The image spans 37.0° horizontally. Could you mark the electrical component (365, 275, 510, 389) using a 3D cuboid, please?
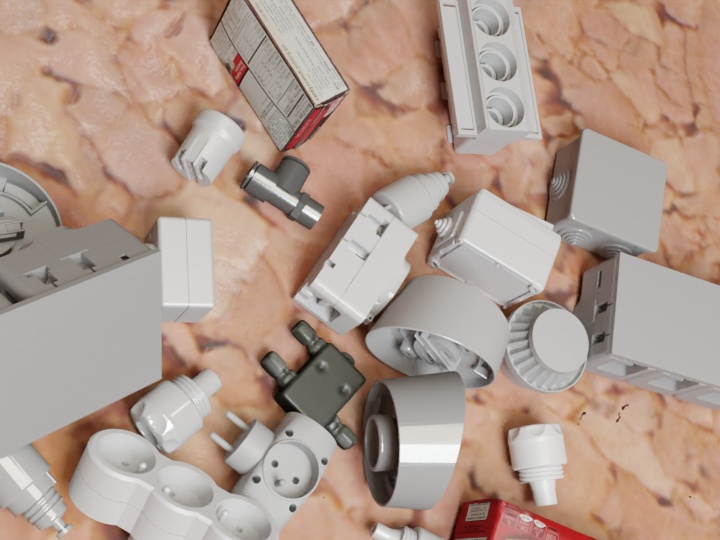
[{"bbox_3d":[0.060,0.052,0.803,0.099,0.099,0.064,38,57,-9],"label":"electrical component"}]

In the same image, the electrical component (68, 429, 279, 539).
[{"bbox_3d":[-0.129,0.169,0.706,0.138,0.073,0.052,29,21,2],"label":"electrical component"}]

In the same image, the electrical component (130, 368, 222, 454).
[{"bbox_3d":[-0.123,0.093,0.741,0.062,0.043,0.043,-41,92,-29],"label":"electrical component"}]

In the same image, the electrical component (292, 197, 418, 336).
[{"bbox_3d":[0.000,0.000,0.819,0.056,0.050,0.089,38,63,-9],"label":"electrical component"}]

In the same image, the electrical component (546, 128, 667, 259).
[{"bbox_3d":[0.212,-0.061,0.930,0.100,0.048,0.099,20,67,-17],"label":"electrical component"}]

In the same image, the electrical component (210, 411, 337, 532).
[{"bbox_3d":[-0.068,0.131,0.752,0.079,0.044,0.077,40,63,-7],"label":"electrical component"}]

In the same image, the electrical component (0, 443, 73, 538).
[{"bbox_3d":[-0.214,0.139,0.689,0.040,0.040,0.078,-42,93,-28],"label":"electrical component"}]

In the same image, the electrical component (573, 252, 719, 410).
[{"bbox_3d":[0.261,0.055,0.908,0.150,0.062,0.089,17,68,-18],"label":"electrical component"}]

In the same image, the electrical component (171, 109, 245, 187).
[{"bbox_3d":[-0.114,-0.091,0.805,0.040,0.040,0.046,34,69,-10],"label":"electrical component"}]

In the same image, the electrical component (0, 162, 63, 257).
[{"bbox_3d":[-0.247,-0.021,0.711,0.099,0.064,0.099,7,69,-20],"label":"electrical component"}]

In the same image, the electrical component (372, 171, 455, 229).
[{"bbox_3d":[0.044,-0.058,0.862,0.078,0.040,0.040,-32,88,-28],"label":"electrical component"}]

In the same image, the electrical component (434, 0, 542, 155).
[{"bbox_3d":[0.103,-0.163,0.907,0.079,0.063,0.121,0,74,-23],"label":"electrical component"}]

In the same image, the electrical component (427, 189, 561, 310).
[{"bbox_3d":[0.104,-0.022,0.864,0.096,0.062,0.061,30,64,-12],"label":"electrical component"}]

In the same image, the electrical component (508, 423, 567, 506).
[{"bbox_3d":[0.140,0.151,0.836,0.043,0.043,0.062,-2,76,-24],"label":"electrical component"}]

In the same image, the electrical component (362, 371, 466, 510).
[{"bbox_3d":[0.039,0.122,0.772,0.064,0.099,0.099,1,73,-16],"label":"electrical component"}]

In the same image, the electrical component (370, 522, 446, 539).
[{"bbox_3d":[0.036,0.202,0.781,0.061,0.035,0.035,30,65,-10],"label":"electrical component"}]

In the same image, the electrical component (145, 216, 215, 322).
[{"bbox_3d":[-0.146,0.000,0.758,0.077,0.047,0.065,2,73,-23],"label":"electrical component"}]

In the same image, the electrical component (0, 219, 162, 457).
[{"bbox_3d":[-0.216,0.049,0.661,0.186,0.105,0.060,-25,46,-38],"label":"electrical component"}]
